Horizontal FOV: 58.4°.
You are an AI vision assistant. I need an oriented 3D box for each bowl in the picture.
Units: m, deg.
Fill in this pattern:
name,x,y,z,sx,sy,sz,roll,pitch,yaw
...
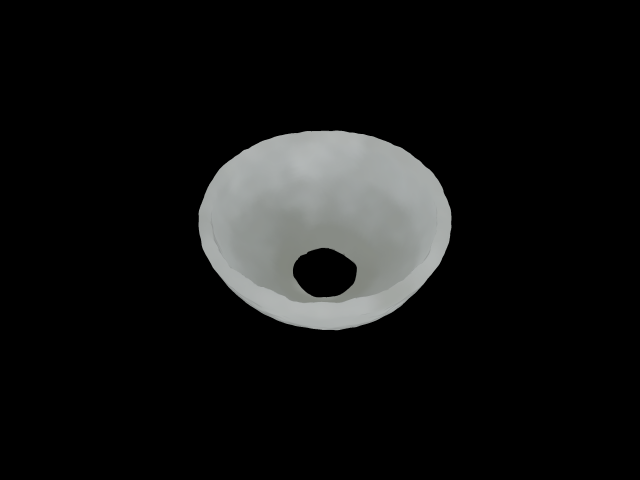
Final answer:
name,x,y,z,sx,sy,sz,roll,pitch,yaw
bowl,0.004,0.001,0.400,0.167,0.075,0.167,0,49,0
